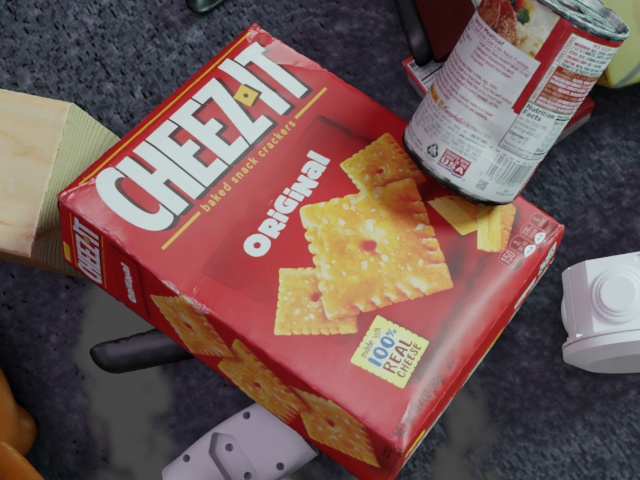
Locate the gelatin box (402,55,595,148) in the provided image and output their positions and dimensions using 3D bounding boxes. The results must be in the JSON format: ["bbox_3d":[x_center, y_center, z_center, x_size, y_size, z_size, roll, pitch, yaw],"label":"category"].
[{"bbox_3d":[0.101,-0.086,0.615,0.073,0.030,0.089,-35,73,1],"label":"gelatin box"}]

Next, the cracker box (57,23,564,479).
[{"bbox_3d":[-0.004,0.001,0.563,0.214,0.072,0.164,35,60,13],"label":"cracker box"}]

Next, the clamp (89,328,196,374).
[{"bbox_3d":[-0.038,0.027,0.611,0.171,0.039,0.120,8,79,2],"label":"clamp"}]

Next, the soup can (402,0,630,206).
[{"bbox_3d":[0.093,-0.075,0.519,0.068,0.068,0.102,37,119,13],"label":"soup can"}]

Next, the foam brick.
[{"bbox_3d":[0.081,-0.144,0.573,0.052,0.051,0.078,-18,84,-25],"label":"foam brick"}]

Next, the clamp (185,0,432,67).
[{"bbox_3d":[0.032,-0.203,0.638,0.165,0.036,0.210,25,81,23],"label":"clamp"}]

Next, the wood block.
[{"bbox_3d":[-0.235,-0.046,0.629,0.206,0.090,0.090,12,82,11],"label":"wood block"}]
